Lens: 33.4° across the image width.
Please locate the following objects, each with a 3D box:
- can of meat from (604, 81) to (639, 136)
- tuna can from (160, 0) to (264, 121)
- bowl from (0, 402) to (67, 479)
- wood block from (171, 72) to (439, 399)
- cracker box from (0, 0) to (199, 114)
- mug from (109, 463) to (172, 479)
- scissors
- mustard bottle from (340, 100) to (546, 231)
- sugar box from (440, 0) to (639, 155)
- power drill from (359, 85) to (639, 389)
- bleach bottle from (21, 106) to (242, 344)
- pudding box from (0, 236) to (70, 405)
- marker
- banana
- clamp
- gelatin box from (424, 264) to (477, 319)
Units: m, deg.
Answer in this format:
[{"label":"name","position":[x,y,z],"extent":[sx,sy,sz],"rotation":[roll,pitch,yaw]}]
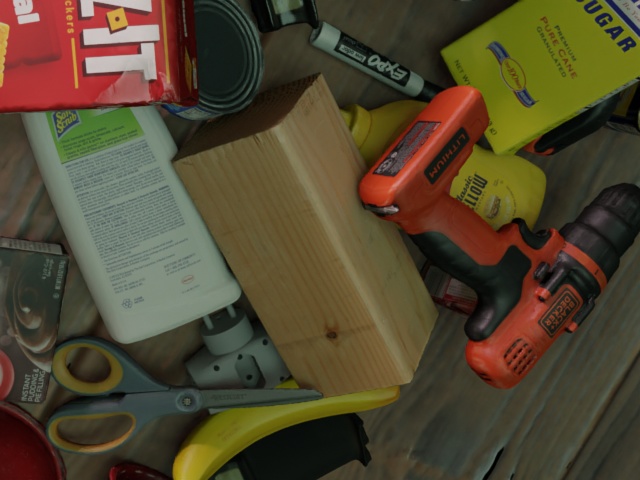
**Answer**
[{"label":"can of meat","position":[0.259,-0.129,0.835],"extent":[0.057,0.084,0.102],"rotation":[17,97,-24]},{"label":"tuna can","position":[-0.080,-0.124,0.719],"extent":[0.085,0.034,0.086],"rotation":[8,78,-43]},{"label":"bowl","position":[-0.256,0.192,0.746],"extent":[0.162,0.055,0.162],"rotation":[-5,106,-19]},{"label":"wood block","position":[-0.005,0.001,0.750],"extent":[0.091,0.090,0.206],"rotation":[-14,115,29]},{"label":"cracker box","position":[-0.186,-0.155,0.626],"extent":[0.214,0.072,0.164],"rotation":[-2,98,4]},{"label":"mug","position":[-0.129,0.227,0.792],"extent":[0.081,0.093,0.117],"rotation":[-56,151,6]},{"label":"scissors","position":[-0.107,0.098,0.760],"extent":[0.202,0.016,0.096],"rotation":[-18,98,8]},{"label":"mustard bottle","position":[0.076,-0.050,0.803],"extent":[0.191,0.058,0.096],"rotation":[27,89,-24]},{"label":"sugar box","position":[0.185,-0.142,0.763],"extent":[0.176,0.048,0.093],"rotation":[-31,84,26]},{"label":"power drill","position":[0.132,-0.016,0.744],"extent":[0.187,0.057,0.184],"rotation":[46,76,-20]},{"label":"bleach bottle","position":[-0.139,-0.061,0.720],"extent":[0.102,0.068,0.251],"rotation":[-22,108,-15]},{"label":"pudding box","position":[-0.226,0.053,0.729],"extent":[0.090,0.039,0.113],"rotation":[8,101,-21]},{"label":"marker","position":[0.047,-0.127,0.793],"extent":[0.121,0.020,0.020],"rotation":[25,94,-24]},{"label":"banana","position":[-0.036,0.140,0.810],"extent":[0.197,0.070,0.037],"rotation":[-27,150,-20]},{"label":"clamp","position":[0.211,-0.138,0.804],"extent":[0.039,0.120,0.171],"rotation":[6,107,-42]},{"label":"gelatin box","position":[0.130,0.051,0.831],"extent":[0.073,0.089,0.030],"rotation":[27,84,-24]}]
